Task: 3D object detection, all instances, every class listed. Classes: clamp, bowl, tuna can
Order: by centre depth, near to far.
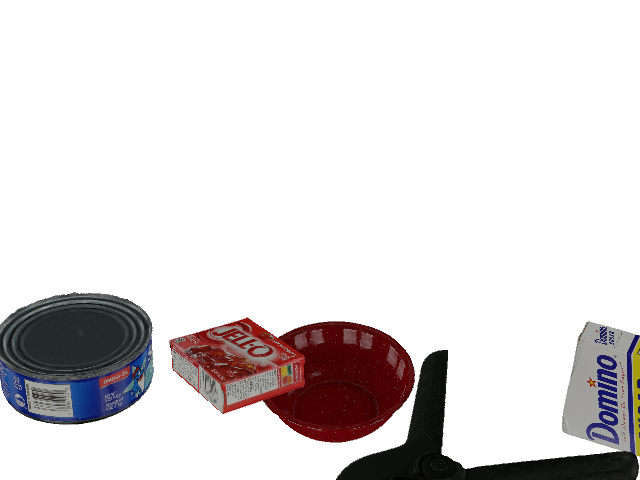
[{"bbox_3d":[-0.136,0.065,0.597,0.086,0.034,0.086,1,28,-1],"label":"tuna can"},{"bbox_3d":[0.068,0.144,0.660,0.209,0.036,0.165,-23,37,-31],"label":"clamp"},{"bbox_3d":[0.015,0.153,1.087,0.162,0.055,0.162,-2,35,1],"label":"bowl"}]

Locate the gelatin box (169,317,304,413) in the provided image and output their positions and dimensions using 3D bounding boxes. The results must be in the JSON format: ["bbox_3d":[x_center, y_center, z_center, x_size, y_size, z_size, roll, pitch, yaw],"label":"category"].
[{"bbox_3d":[-0.065,0.094,0.826,0.073,0.030,0.089,-14,25,-30],"label":"gelatin box"}]

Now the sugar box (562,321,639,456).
[{"bbox_3d":[0.289,0.135,0.859,0.176,0.093,0.048,13,25,20],"label":"sugar box"}]
